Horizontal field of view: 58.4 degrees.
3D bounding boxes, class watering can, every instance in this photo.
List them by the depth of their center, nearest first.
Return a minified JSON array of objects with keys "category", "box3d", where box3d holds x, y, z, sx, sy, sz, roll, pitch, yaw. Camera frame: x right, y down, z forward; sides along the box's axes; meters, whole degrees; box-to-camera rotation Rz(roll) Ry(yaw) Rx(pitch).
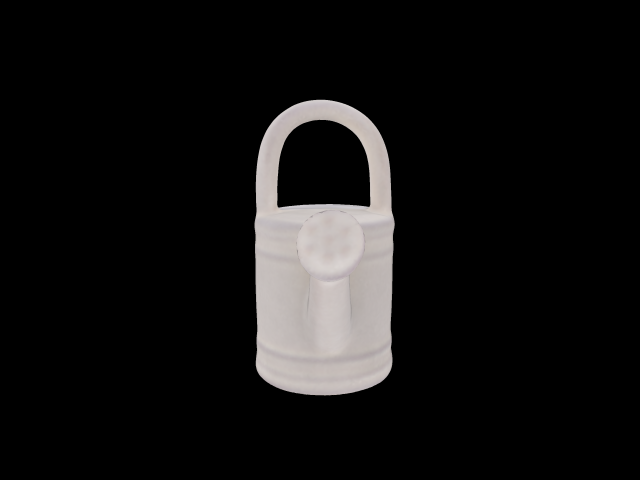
[{"category":"watering can","box3d":[0.006,0.001,0.400,0.101,0.194,0.172,-5,12,-23]}]
